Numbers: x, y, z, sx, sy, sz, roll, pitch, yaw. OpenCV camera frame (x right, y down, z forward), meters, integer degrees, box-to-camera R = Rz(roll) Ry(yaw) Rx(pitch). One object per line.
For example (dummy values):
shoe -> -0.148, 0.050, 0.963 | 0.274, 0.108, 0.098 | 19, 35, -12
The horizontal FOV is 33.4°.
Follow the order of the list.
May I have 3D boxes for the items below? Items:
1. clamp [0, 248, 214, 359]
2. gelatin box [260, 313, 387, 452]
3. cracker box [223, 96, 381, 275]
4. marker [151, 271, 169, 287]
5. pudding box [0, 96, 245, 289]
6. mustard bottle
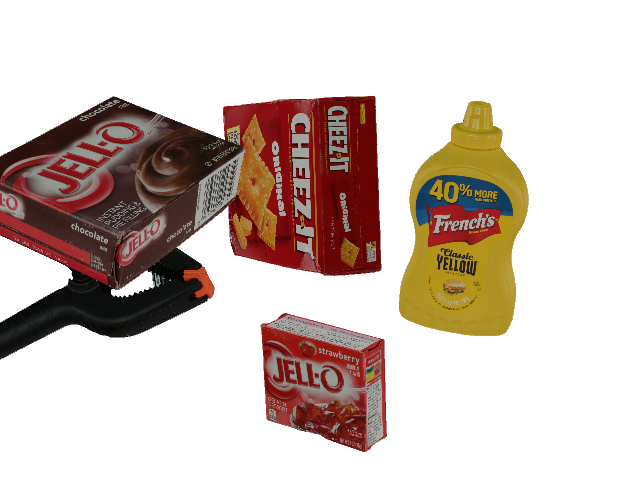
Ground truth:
clamp -> -0.188, 0.026, 0.865 | 0.210, 0.164, 0.036 | -6, -36, 10
gelatin box -> 0.001, 0.095, 0.726 | 0.089, 0.073, 0.030 | 12, 23, 36
cracker box -> -0.024, -0.057, 1.060 | 0.072, 0.164, 0.214 | -6, 7, -27
marker -> -0.178, 0.024, 1.172 | 0.020, 0.121, 0.020 | -5, 22, 2
pudding box -> -0.106, -0.029, 0.552 | 0.090, 0.039, 0.113 | 23, 34, 19
mustard bottle -> 0.121, -0.020, 0.881 | 0.096, 0.192, 0.058 | 10, 21, 17
